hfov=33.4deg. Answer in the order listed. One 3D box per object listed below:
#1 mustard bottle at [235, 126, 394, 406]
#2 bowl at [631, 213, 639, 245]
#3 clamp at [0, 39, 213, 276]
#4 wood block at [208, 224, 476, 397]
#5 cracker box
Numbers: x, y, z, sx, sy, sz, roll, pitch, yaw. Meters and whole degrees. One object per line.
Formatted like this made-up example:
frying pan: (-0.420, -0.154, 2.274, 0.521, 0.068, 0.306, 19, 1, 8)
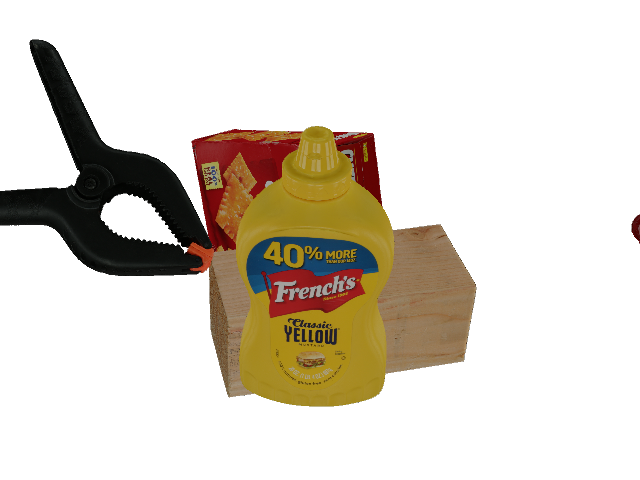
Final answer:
mustard bottle: (-0.003, 0.016, 0.658, 0.096, 0.192, 0.058, 4, 36, 4)
bowl: (0.415, 0.015, 1.149, 0.162, 0.055, 0.162, -1, 25, 0)
clamp: (-0.167, -0.046, 0.775, 0.210, 0.164, 0.036, 24, -19, -2)
wood block: (0.014, 0.058, 0.904, 0.206, 0.090, 0.091, -7, 38, -13)
cracker box: (-0.034, -0.027, 1.087, 0.071, 0.164, 0.214, -20, 19, -39)
